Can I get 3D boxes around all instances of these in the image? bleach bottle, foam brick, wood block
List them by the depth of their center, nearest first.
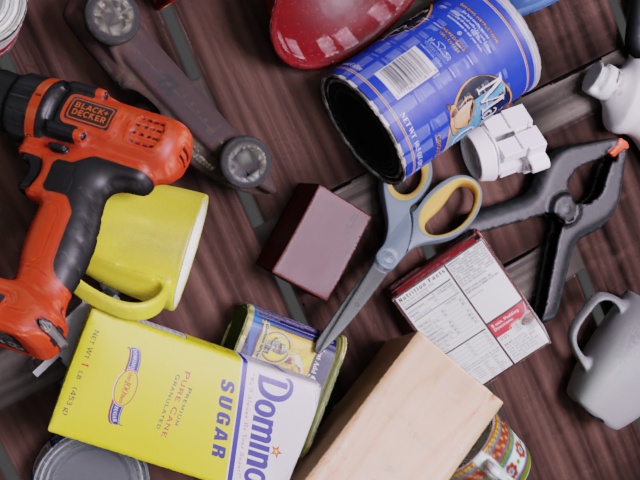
[{"bbox_3d":[0.035,0.181,0.821,0.090,0.091,0.206,40,74,-2],"label":"wood block"},{"bbox_3d":[-0.006,0.001,0.837,0.053,0.051,0.078,31,83,-18],"label":"foam brick"},{"bbox_3d":[0.337,-0.081,0.943,0.250,0.068,0.102,25,84,-16],"label":"bleach bottle"}]

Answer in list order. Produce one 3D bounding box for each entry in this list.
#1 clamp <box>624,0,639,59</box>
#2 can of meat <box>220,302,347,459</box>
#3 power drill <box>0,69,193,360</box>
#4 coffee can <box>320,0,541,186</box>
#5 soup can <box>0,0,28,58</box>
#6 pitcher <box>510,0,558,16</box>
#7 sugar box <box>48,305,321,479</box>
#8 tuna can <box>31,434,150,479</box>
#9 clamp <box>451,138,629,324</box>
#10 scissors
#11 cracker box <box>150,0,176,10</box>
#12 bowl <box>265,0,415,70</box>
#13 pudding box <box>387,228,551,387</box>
[{"bbox_3d":[0.294,-0.273,0.930,0.164,0.036,0.210,-36,101,-12],"label":"clamp"},{"bbox_3d":[-0.038,0.107,0.830,0.083,0.057,0.102,22,85,-16],"label":"can of meat"},{"bbox_3d":[-0.200,-0.026,0.717,0.184,0.057,0.187,17,69,15],"label":"power drill"},{"bbox_3d":[0.086,-0.123,0.834,0.140,0.103,0.103,-36,103,-13],"label":"coffee can"},{"bbox_3d":[-0.236,-0.158,0.725,0.068,0.102,0.068,-1,93,-19],"label":"soup can"},{"bbox_3d":[0.125,-0.295,0.818,0.149,0.145,0.243,-36,107,-20],"label":"pitcher"},{"bbox_3d":[-0.095,0.117,0.764,0.176,0.048,0.093,20,89,-11],"label":"sugar box"},{"bbox_3d":[-0.173,0.181,0.800,0.086,0.034,0.086,-1,93,-18],"label":"tuna can"},{"bbox_3d":[0.192,-0.028,0.909,0.120,0.039,0.171,36,82,-19],"label":"clamp"},{"bbox_3d":[0.045,-0.004,0.848,0.201,0.016,0.096,-35,84,-23],"label":"scissors"},{"bbox_3d":[-0.074,-0.298,0.787,0.213,0.072,0.164,-37,104,-13],"label":"cracker box"},{"bbox_3d":[0.014,-0.207,0.801,0.162,0.162,0.055,-35,66,-14],"label":"bowl"},{"bbox_3d":[0.123,0.061,0.878,0.090,0.039,0.113,-34,102,8],"label":"pudding box"}]
